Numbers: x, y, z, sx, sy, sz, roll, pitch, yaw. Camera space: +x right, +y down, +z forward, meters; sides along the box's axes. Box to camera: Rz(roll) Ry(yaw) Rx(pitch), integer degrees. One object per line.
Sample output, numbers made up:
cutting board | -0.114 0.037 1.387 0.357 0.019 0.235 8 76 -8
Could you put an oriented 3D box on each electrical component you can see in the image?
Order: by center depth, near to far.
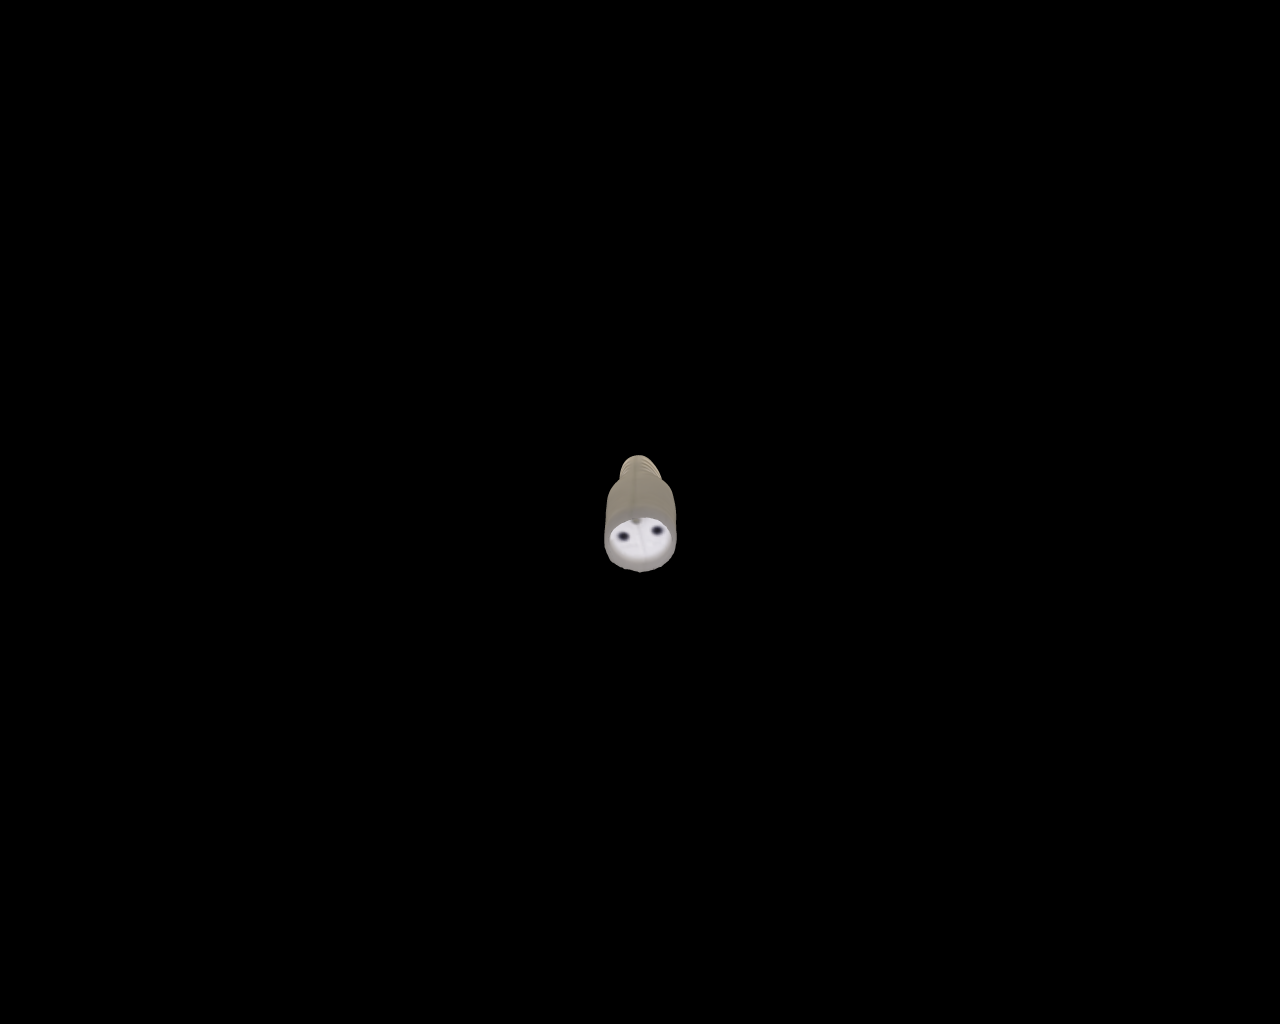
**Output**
electrical component | 0.001 -0.003 0.650 0.043 0.043 0.081 0 34 0
